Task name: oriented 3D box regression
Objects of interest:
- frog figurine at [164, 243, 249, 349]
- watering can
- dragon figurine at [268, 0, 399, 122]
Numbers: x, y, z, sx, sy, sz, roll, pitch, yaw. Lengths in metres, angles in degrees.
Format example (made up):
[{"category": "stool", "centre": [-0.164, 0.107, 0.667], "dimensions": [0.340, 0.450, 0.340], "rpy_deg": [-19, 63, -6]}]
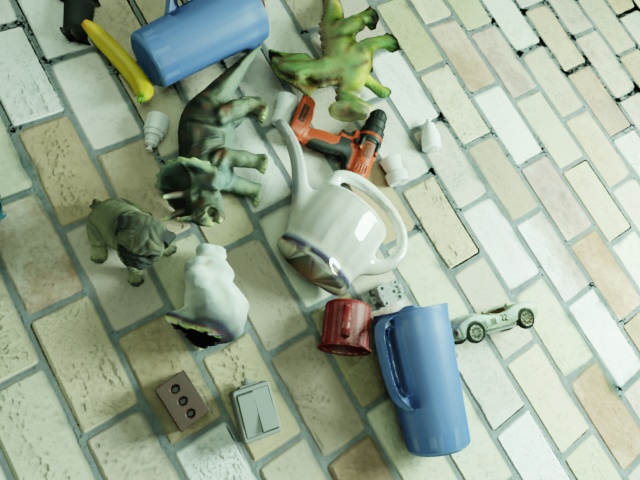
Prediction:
[{"category": "frog figurine", "centre": [-0.169, 0.085, 0.844], "dimensions": [0.135, 0.122, 0.163], "rpy_deg": [43, 51, -36]}, {"category": "watering can", "centre": [0.003, -0.047, 0.939], "dimensions": [0.347, 0.102, 0.228], "rpy_deg": [39, 67, -4]}, {"category": "dragon figurine", "centre": [0.011, -0.385, 1.046], "dimensions": [0.244, 0.119, 0.417], "rpy_deg": [-18, 61, -25]}]
